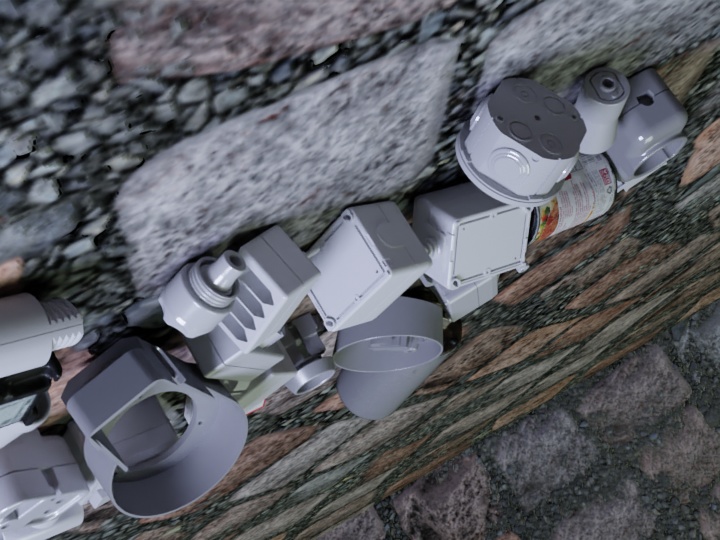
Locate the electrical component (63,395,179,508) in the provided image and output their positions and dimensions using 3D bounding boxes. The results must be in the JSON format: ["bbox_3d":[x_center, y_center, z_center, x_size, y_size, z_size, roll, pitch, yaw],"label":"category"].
[{"bbox_3d":[-0.196,0.150,0.899,0.096,0.061,0.061,-18,159,-39],"label":"electrical component"}]

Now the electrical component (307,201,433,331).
[{"bbox_3d":[0.000,0.000,0.813,0.061,0.061,0.096,-13,156,-48],"label":"electrical component"}]

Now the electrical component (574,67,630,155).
[{"bbox_3d":[0.182,-0.124,0.822,0.044,0.044,0.065,-27,158,-15],"label":"electrical component"}]

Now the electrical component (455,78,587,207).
[{"bbox_3d":[0.110,-0.087,0.731,0.080,0.080,0.051,-20,155,-34],"label":"electrical component"}]

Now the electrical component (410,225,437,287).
[{"bbox_3d":[0.057,-0.014,0.902,0.040,0.046,0.040,-29,164,-9],"label":"electrical component"}]

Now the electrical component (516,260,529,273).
[{"bbox_3d":[0.133,-0.025,0.980,0.035,0.061,0.035,-29,164,-9],"label":"electrical component"}]

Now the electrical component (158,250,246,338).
[{"bbox_3d":[-0.099,0.012,0.703,0.062,0.043,0.043,-43,161,29],"label":"electrical component"}]

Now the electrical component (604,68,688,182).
[{"bbox_3d":[0.233,-0.116,0.900,0.054,0.059,0.095,-29,164,-8],"label":"electrical component"}]

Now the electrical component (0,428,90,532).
[{"bbox_3d":[-0.258,0.158,0.811,0.054,0.059,0.095,-36,163,15],"label":"electrical component"}]

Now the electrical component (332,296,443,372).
[{"bbox_3d":[0.027,0.058,0.973,0.099,0.064,0.099,6,166,1],"label":"electrical component"}]

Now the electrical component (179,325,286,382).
[{"bbox_3d":[-0.083,0.045,0.823,0.076,0.047,0.083,-35,164,10],"label":"electrical component"}]

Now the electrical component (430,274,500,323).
[{"bbox_3d":[0.091,0.002,0.984,0.061,0.061,0.096,-32,164,-1],"label":"electrical component"}]

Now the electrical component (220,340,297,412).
[{"bbox_3d":[-0.105,0.086,0.900,0.066,0.047,0.077,-39,160,23],"label":"electrical component"}]

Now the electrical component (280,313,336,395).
[{"bbox_3d":[-0.053,0.076,0.951,0.066,0.055,0.048,-24,162,-24],"label":"electrical component"}]

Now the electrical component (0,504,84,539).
[{"bbox_3d":[-0.285,0.213,0.953,0.077,0.043,0.079,-17,157,-41],"label":"electrical component"}]

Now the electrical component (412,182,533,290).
[{"bbox_3d":[0.080,-0.030,0.850,0.096,0.061,0.061,-17,124,-31],"label":"electrical component"}]

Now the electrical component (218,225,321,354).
[{"bbox_3d":[-0.057,0.006,0.758,0.076,0.047,0.083,-36,170,-40],"label":"electrical component"}]

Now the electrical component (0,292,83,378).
[{"bbox_3d":[-0.193,0.036,0.603,0.081,0.043,0.043,-15,157,-44],"label":"electrical component"}]

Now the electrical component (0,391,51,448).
[{"bbox_3d":[-0.233,0.094,0.709,0.046,0.040,0.040,-35,164,32],"label":"electrical component"}]

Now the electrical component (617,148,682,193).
[{"bbox_3d":[0.247,-0.107,0.983,0.081,0.042,0.064,-36,162,12],"label":"electrical component"}]
